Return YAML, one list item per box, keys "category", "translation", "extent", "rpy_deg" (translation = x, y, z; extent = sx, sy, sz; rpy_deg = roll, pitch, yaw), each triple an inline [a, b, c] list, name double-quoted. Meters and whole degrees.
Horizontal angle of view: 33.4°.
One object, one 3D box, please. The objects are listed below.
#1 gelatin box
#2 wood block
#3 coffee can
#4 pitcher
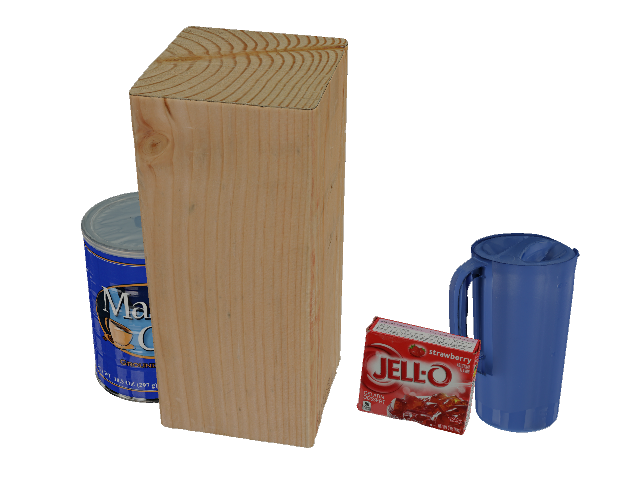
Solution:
- category: "gelatin box"
  translation: [0.077, 0.106, 0.840]
  extent: [0.089, 0.073, 0.030]
  rpy_deg: [12, 23, 15]
- category: "wood block"
  translation: [-0.038, 0.001, 0.574]
  extent: [0.091, 0.206, 0.090]
  rpy_deg: [7, 33, 10]
- category: "coffee can"
  translation: [-0.136, 0.044, 0.862]
  extent: [0.103, 0.140, 0.103]
  rpy_deg: [1, 29, -1]
- category: "pitcher"
  translation: [0.248, 0.120, 1.373]
  extent: [0.149, 0.243, 0.144]
  rpy_deg: [5, 18, 17]
